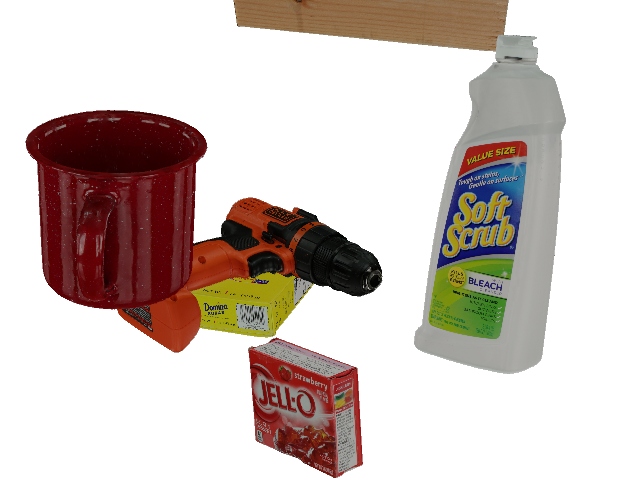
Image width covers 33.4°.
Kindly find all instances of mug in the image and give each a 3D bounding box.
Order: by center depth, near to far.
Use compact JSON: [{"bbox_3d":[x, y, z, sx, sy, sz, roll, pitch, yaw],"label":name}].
[{"bbox_3d":[-0.109,-0.011,0.562,0.093,0.081,0.117,4,26,-3],"label":"mug"}]

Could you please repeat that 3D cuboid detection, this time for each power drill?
[{"bbox_3d":[-0.066,0.029,0.900,0.187,0.057,0.185,-22,30,-35],"label":"power drill"}]

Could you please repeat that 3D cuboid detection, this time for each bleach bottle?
[{"bbox_3d":[0.133,-0.031,0.821,0.103,0.251,0.067,13,16,37],"label":"bleach bottle"}]

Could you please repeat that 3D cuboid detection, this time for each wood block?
[{"bbox_3d":[0.042,-0.213,0.809,0.206,0.090,0.091,7,-33,8],"label":"wood block"}]

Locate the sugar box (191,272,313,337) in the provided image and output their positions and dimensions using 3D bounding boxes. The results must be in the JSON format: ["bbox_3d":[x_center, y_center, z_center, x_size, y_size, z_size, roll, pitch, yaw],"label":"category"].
[{"bbox_3d":[-0.062,0.040,1.137,0.093,0.048,0.176,7,28,17],"label":"sugar box"}]

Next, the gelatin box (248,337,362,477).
[{"bbox_3d":[-0.012,0.115,0.741,0.030,0.073,0.089,-17,21,-40],"label":"gelatin box"}]
